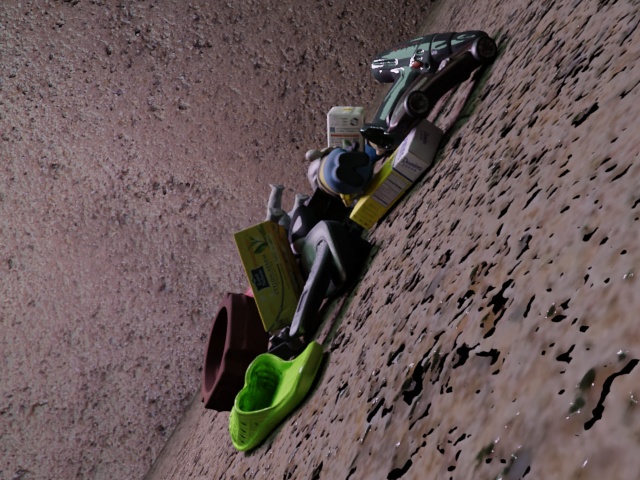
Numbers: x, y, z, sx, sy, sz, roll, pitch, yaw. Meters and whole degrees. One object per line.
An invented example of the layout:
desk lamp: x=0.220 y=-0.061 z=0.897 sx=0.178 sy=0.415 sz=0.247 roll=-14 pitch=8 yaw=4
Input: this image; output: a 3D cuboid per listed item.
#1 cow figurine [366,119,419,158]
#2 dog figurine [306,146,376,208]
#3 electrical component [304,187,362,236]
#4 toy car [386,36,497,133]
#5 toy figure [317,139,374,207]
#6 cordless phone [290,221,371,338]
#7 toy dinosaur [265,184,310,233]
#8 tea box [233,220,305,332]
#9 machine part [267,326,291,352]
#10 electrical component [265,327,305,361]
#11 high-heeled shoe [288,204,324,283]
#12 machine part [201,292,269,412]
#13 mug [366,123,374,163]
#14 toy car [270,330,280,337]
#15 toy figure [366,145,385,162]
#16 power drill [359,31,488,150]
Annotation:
cow figurine: x=0.168 y=-0.260 z=1.070 sx=0.195 sy=0.085 sz=0.127 roll=-55 pitch=0 yaw=9
dog figurine: x=0.016 y=-0.090 z=1.075 sx=0.121 sy=0.172 sz=0.190 roll=-49 pitch=6 yaw=-35
electrical component: x=0.013 y=-0.030 z=1.016 sx=0.058 sy=0.115 sz=0.134 roll=-58 pitch=7 yaw=-23
toy car: x=0.173 y=-0.228 z=0.788 sx=0.202 sy=0.053 sz=0.089 roll=-39 pitch=7 yaw=-12
toy figure: x=0.040 y=-0.113 z=0.879 sx=0.082 sy=0.089 sz=0.180 roll=-49 pitch=-1 yaw=1
cordless phone: x=-0.007 y=0.073 z=0.814 sx=0.184 sy=0.089 sz=0.146 roll=-65 pitch=9 yaw=-26
toy dinosaur: x=-0.094 y=-0.011 z=1.314 sx=0.405 sy=0.131 sz=0.192 roll=-75 pitch=-2 yaw=-67
tea box: x=-0.074 y=0.060 z=0.888 sx=0.068 sy=0.169 sz=0.098 roll=-23 pitch=-10 yaw=9
machine part: x=-0.079 y=0.207 z=0.931 sx=0.084 sy=0.039 sz=0.139 roll=-47 pitch=9 yaw=35
electrical component: x=-0.060 y=0.168 z=0.849 sx=0.078 sy=0.045 sz=0.102 roll=-26 pitch=-8 yaw=-18
high-heeled shoe: x=-0.055 y=0.017 z=1.009 sx=0.086 sy=0.145 sz=0.249 roll=-37 pitch=13 yaw=-34
machine part: x=-0.170 y=0.223 z=1.077 sx=0.202 sy=0.087 sz=0.201 roll=-100 pitch=30 yaw=-46
mug: x=0.124 y=-0.245 z=1.402 sx=0.109 sy=0.081 sz=0.107 roll=-70 pitch=4 yaw=-46
toy car: x=-0.065 y=0.127 z=1.140 sx=0.073 sy=0.056 sz=0.202 roll=-52 pitch=9 yaw=48
toy figure: x=0.155 y=-0.238 z=1.220 sx=0.154 sy=0.058 sz=0.064 roll=-50 pitch=49 yaw=47
power drill: x=0.162 y=-0.258 z=0.925 sx=0.232 sy=0.086 sz=0.207 roll=18 pitch=90 yaw=50
